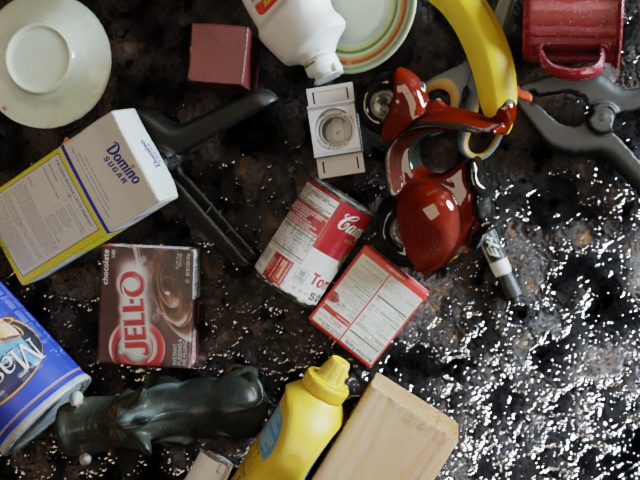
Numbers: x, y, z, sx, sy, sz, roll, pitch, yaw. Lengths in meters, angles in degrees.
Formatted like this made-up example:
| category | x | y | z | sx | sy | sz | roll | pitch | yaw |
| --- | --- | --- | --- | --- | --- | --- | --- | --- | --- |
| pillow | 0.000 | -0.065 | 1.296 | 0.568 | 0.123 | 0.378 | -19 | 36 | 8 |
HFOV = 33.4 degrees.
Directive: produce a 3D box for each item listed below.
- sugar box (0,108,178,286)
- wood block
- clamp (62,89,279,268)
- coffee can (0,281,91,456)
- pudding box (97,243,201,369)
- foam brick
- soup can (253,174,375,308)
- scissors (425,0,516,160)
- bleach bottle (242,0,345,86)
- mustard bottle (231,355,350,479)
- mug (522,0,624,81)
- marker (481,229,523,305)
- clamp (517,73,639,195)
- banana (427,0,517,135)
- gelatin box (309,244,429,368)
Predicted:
| category | x | y | z | sx | sy | sz | roll | pitch | yaw |
| --- | --- | --- | --- | --- | --- | --- | --- | --- | --- |
| sugar box | -0.221 | -0.038 | 0.974 | 0.176 | 0.048 | 0.093 | -28 | 89 | 22 |
| wood block | 0.031 | 0.232 | 0.946 | 0.090 | 0.090 | 0.206 | 32 | 95 | 5 |
| clamp | -0.138 | -0.062 | 0.982 | 0.210 | 0.036 | 0.164 | 6 | 105 | 17 |
| coffee can | -0.295 | 0.112 | 0.980 | 0.103 | 0.102 | 0.140 | -44 | 85 | 6 |
| pudding box | -0.158 | 0.061 | 0.994 | 0.090 | 0.039 | 0.113 | 3 | 91 | 8 |
| foam brick | -0.086 | -0.162 | 0.962 | 0.051 | 0.078 | 0.053 | 6 | 91 | 5 |
| soup can | -0.006 | 0.001 | 0.959 | 0.068 | 0.068 | 0.102 | 33 | 95 | 6 |
| scissors | 0.135 | -0.173 | 0.965 | 0.096 | 0.016 | 0.202 | 5 | 90 | 8 |
| bleach bottle | -0.037 | -0.260 | 0.949 | 0.103 | 0.068 | 0.251 | -27 | 84 | 26 |
| mustard bottle | -0.030 | 0.183 | 0.927 | 0.058 | 0.096 | 0.192 | 29 | 102 | -6 |
| mug | 0.215 | -0.183 | 0.913 | 0.081 | 0.093 | 0.117 | 2 | 61 | 12 |
| marker | 0.153 | 0.001 | 0.964 | 0.020 | 0.020 | 0.121 | -24 | 87 | 7 |
| clamp | 0.251 | -0.095 | 0.940 | 0.171 | 0.039 | 0.120 | 10 | 86 | 12 |
| banana | 0.125 | -0.186 | 0.944 | 0.070 | 0.037 | 0.198 | -47 | 71 | 34 |
| gelatin box | 0.044 | 0.060 | 0.973 | 0.073 | 0.030 | 0.089 | 38 | 95 | 4 |
